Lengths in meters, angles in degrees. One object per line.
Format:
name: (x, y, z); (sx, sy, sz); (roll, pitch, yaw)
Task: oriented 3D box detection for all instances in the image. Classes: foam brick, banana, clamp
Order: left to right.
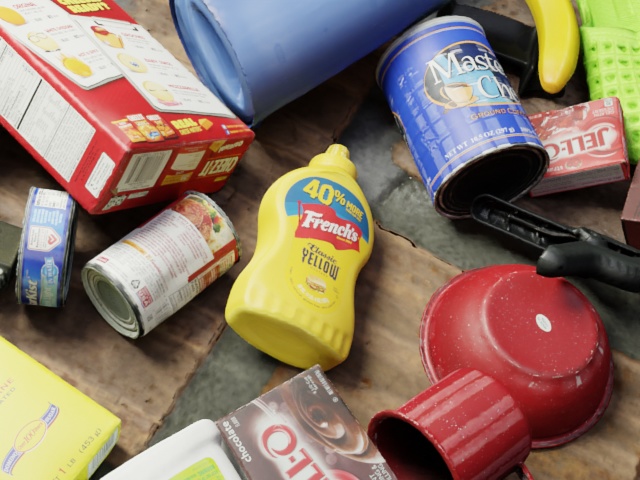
banana: (0.203, -0.215, 0.997); (0.069, 0.037, 0.198); (-15, 59, -9)
clamp: (0.211, 0.013, 0.854); (0.171, 0.039, 0.120); (15, 24, -18)
foam brick: (0.293, -0.030, 0.907); (0.053, 0.051, 0.078); (9, 59, 32)

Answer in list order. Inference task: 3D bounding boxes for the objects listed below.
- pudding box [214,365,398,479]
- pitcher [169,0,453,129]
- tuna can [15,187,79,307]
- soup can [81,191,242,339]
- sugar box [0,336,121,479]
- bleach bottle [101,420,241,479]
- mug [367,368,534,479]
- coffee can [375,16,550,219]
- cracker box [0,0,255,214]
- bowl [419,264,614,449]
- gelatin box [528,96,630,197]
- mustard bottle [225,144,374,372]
pudding box: (-0.010, 0.157, 0.745); (0.089, 0.039, 0.113); (-26, 67, -26)
pitcher: (0.004, -0.211, 0.882); (0.242, 0.149, 0.145); (-31, 89, -15)
tuna can: (-0.197, 0.006, 0.773); (0.033, 0.086, 0.086); (7, 56, -10)
soup can: (-0.117, 0.018, 0.794); (0.068, 0.069, 0.102); (42, 59, 15)
sugar box: (-0.232, 0.114, 0.720); (0.176, 0.048, 0.093); (33, 57, 8)
bleach bottle: (-0.044, 0.243, 0.670); (0.102, 0.068, 0.251); (-28, 70, -26)
mug: (0.101, 0.149, 0.743); (0.081, 0.093, 0.117); (-28, 57, -32)
coffee can: (0.118, -0.103, 0.904); (0.102, 0.103, 0.140); (-11, 61, -19)
cracker box: (-0.179, -0.118, 0.828); (0.214, 0.072, 0.163); (43, 27, 16)
bowl: (0.161, 0.076, 0.826); (0.162, 0.055, 0.162); (6, 57, -9)
gelatin box: (0.221, -0.081, 0.931); (0.089, 0.030, 0.073); (-11, 54, 22)
mustard bottle: (-0.005, 0.001, 0.832); (0.096, 0.058, 0.191); (30, 52, -19)
